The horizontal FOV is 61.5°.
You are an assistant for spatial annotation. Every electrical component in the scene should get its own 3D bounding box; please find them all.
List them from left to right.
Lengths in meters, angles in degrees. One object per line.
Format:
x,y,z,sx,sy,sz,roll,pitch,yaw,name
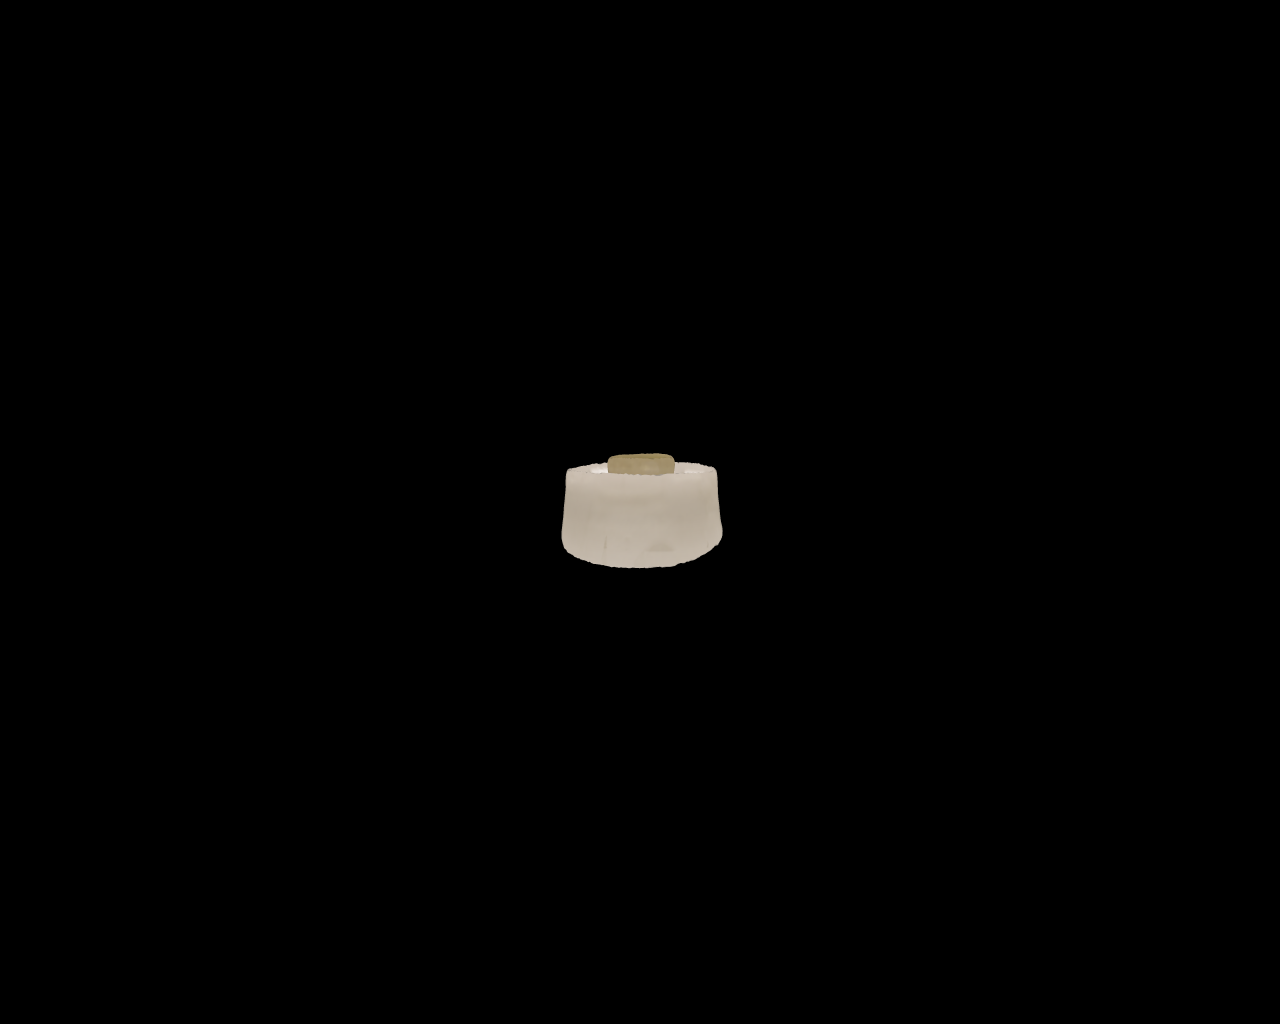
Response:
0.001,-0.003,0.650,0.099,0.064,0.099,0,7,0,electrical component
